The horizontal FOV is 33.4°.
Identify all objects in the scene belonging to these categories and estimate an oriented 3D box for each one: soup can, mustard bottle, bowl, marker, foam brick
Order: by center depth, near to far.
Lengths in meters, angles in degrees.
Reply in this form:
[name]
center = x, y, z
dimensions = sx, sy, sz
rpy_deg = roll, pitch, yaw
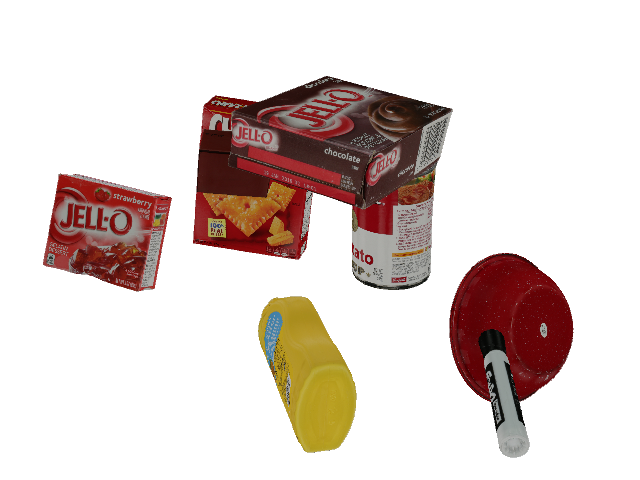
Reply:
[marker]
center = 0.121, 0.098, 0.714
dimensions = 0.020, 0.020, 0.121
rpy_deg = 0, 30, 1
[soup can]
center = 0.060, -0.019, 0.876
dimensions = 0.068, 0.102, 0.068
rpy_deg = 0, 25, 0
[mustard bottle]
center = -0.020, 0.108, 1.016
dimensions = 0.058, 0.096, 0.192
rpy_deg = -6, 28, -15
[bowl]
center = 0.213, 0.093, 1.115
dimensions = 0.161, 0.162, 0.055
rpy_deg = 0, -2, -34
[foam brick]
center = -0.090, -0.082, 1.136
dimensions = 0.078, 0.051, 0.053
rpy_deg = 5, 30, -3

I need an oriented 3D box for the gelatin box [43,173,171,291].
[gelatin box]
center = -0.164, -0.007, 0.815
dimensions = 0.089, 0.073, 0.030
rpy_deg = 14, 7, 19

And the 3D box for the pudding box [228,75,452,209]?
[pudding box]
center = 0.013, -0.060, 0.623
dimensions = 0.090, 0.039, 0.113
rpy_deg = 20, 25, 23

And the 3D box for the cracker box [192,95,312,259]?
[cracker box]
center = -0.094, -0.089, 1.552
dimensions = 0.164, 0.214, 0.072
rpy_deg = 10, 22, 7
